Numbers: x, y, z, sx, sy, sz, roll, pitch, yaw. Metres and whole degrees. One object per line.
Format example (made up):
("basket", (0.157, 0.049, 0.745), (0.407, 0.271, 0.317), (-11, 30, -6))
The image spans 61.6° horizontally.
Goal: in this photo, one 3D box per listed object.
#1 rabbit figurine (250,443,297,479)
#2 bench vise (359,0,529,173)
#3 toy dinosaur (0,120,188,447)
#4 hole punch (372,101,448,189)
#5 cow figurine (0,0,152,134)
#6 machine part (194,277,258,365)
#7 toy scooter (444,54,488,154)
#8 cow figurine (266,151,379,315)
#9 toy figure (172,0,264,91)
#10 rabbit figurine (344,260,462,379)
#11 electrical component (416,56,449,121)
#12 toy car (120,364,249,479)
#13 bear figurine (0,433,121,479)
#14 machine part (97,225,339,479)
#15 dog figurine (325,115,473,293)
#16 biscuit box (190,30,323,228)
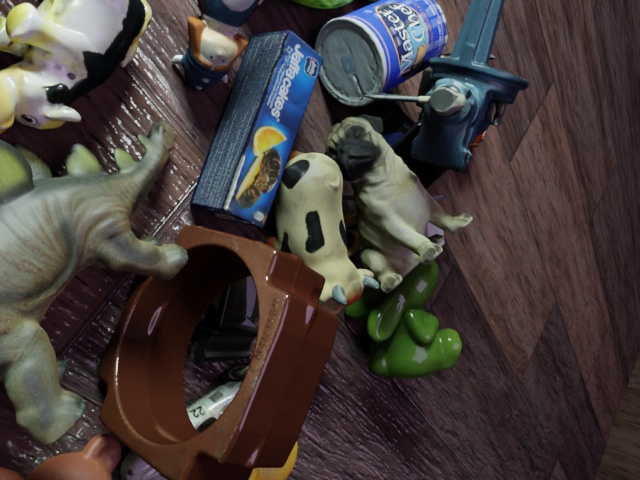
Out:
("rabbit figurine", (-0.082, 0.303, 0.632), (0.162, 0.122, 0.173), (32, 61, -36))
("bench vise", (0.172, -0.202, 0.608), (0.223, 0.129, 0.240), (-6, 115, -55))
("toy dinosaur", (-0.253, 0.054, 0.386), (0.198, 0.105, 0.471), (51, 53, -32))
("hole punch", (0.108, -0.120, 0.746), (0.116, 0.092, 0.142), (-45, 140, 13))
("cow figurine", (-0.201, -0.142, 0.419), (0.098, 0.068, 0.167), (36, 74, -51))
("machine part", (-0.094, 0.071, 0.600), (0.084, 0.039, 0.138), (17, 88, -42))
("toy scooter", (0.222, -0.206, 0.844), (0.184, 0.075, 0.135), (2, 98, -51))
("cow figurine", (-0.001, -0.002, 0.615), (0.085, 0.127, 0.194), (-17, 108, -40))
("toy figure", (-0.091, -0.208, 0.495), (0.064, 0.058, 0.154), (21, 113, -7))
("rabbit figurine", (0.116, 0.102, 0.778), (0.159, 0.121, 0.170), (-6, 109, -28))
("electrical component", (0.167, -0.200, 0.739), (0.078, 0.045, 0.102), (6, 112, -26))
("toy car", (-0.120, 0.206, 0.588), (0.202, 0.056, 0.073), (-28, 118, -39))
("bear figurine", (-0.241, 0.231, 0.418), (0.195, 0.132, 0.120), (13, 94, -41))
("machine part", (-0.095, 0.097, 0.483), (0.087, 0.201, 0.201), (35, 73, -48))
("dog figurine", (0.066, -0.044, 0.673), (0.190, 0.172, 0.121), (48, 43, 5))
("biscuit box", (-0.065, -0.118, 0.568), (0.059, 0.063, 0.202), (26, 80, -48))
